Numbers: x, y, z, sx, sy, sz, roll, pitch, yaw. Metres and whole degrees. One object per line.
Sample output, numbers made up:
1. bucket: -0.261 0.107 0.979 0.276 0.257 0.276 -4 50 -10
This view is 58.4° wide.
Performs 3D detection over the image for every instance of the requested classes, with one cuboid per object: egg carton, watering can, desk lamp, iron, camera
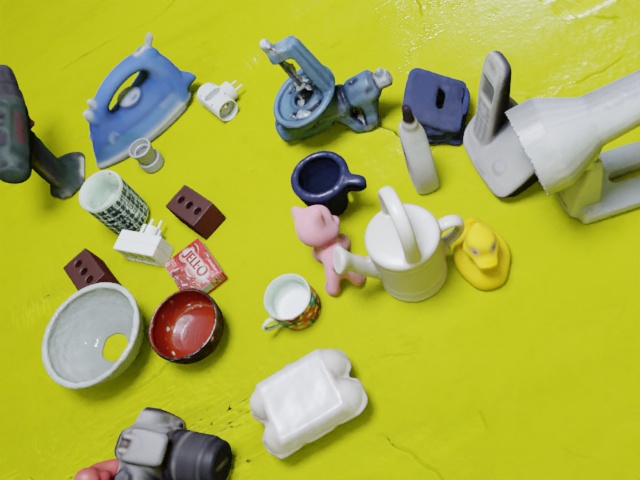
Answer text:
1. egg carton: -0.017 0.213 0.759 0.150 0.069 0.107 -31 58 0
2. watering can: 0.104 0.006 0.760 0.173 0.194 0.100 -40 58 -6
3. desk lamp: 0.348 -0.118 0.738 0.203 0.214 0.118 -19 58 7
4. iron: -0.367 -0.266 1.091 0.118 0.142 0.258 33 76 30
5. camera: -0.196 0.300 0.751 0.136 0.101 0.143 2 63 19

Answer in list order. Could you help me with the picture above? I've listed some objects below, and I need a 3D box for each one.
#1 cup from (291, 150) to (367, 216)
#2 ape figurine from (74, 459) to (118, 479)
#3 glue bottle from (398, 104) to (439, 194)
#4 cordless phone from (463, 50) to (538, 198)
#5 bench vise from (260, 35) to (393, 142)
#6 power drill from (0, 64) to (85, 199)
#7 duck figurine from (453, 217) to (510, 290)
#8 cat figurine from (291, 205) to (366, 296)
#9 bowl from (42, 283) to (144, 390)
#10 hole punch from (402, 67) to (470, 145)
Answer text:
1. cup: 0.023 -0.077 0.890 0.117 0.095 0.092 6 64 21
2. ape figurine: -0.296 0.330 0.771 0.076 0.092 0.078 25 72 28
3. glue bottle: 0.139 -0.141 0.842 0.037 0.173 0.078 -23 58 5
4. cordless phone: 0.261 -0.161 0.806 0.094 0.185 0.147 -26 58 3
5. bench vise: 0.001 -0.261 0.924 0.207 0.220 0.121 -27 58 2
6. power drill: -0.530 -0.180 1.057 0.075 0.209 0.229 -20 58 7
7. duck figurine: 0.220 0.007 0.786 0.077 0.086 0.104 -15 59 10
8. cat figurine: 0.008 0.003 0.838 0.067 0.118 0.127 -27 58 2
9. bowl: -0.338 0.155 0.891 0.167 0.075 0.167 -8 60 14
10. hole punch: 0.187 -0.217 0.916 0.101 0.091 0.109 3 64 20
